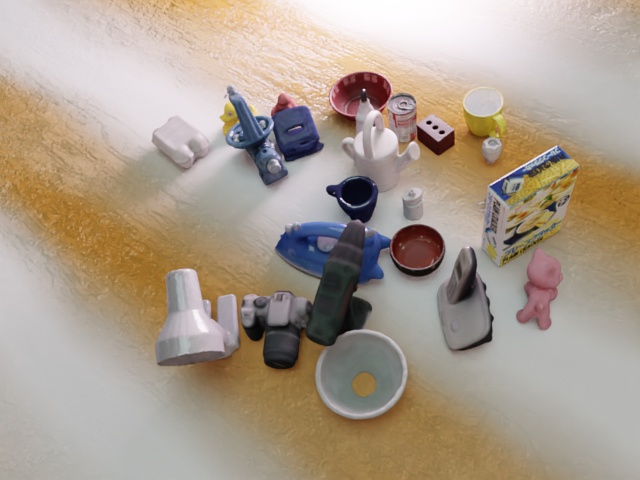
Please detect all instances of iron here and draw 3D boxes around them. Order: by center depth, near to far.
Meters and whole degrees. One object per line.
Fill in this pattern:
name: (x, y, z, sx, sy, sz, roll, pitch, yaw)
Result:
iron: (0.011, 0.004, 1.184, 0.257, 0.142, 0.119, 7, 60, 16)

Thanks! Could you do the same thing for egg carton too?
egg carton: (-0.356, -0.253, 1.464, 0.150, 0.069, 0.107, 37, 71, 29)

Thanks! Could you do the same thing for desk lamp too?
desk lamp: (-0.234, 0.161, 1.091, 0.118, 0.214, 0.203, -13, 56, 3)

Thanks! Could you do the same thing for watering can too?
watering can: (0.131, -0.202, 1.259, 0.172, 0.194, 0.101, -4, 57, 9)

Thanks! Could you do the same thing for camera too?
camera: (-0.090, 0.175, 1.120, 0.143, 0.101, 0.137, -1, 58, 11)

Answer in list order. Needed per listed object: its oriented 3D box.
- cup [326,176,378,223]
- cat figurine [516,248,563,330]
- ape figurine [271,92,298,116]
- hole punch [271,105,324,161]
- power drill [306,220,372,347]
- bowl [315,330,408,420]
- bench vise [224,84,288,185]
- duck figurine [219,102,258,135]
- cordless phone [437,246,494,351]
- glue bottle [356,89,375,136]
cup: (0.073, -0.081, 1.254, 0.117, 0.095, 0.092, 12, 61, 18)
cat figurine: (0.413, 0.085, 1.066, 0.067, 0.118, 0.128, 12, 61, 18)
ape figurine: (-0.086, -0.334, 1.448, 0.077, 0.092, 0.076, 24, 66, 24)
hole punch: (-0.057, -0.261, 1.396, 0.108, 0.091, 0.101, -20, 56, -1)
power drill: (0.044, 0.104, 1.073, 0.075, 0.209, 0.230, 12, 61, 19)
bowl: (0.079, 0.254, 1.052, 0.167, 0.075, 0.167, -5, 57, 8)
bench vise: (-0.144, -0.249, 1.329, 0.206, 0.220, 0.122, 35, 70, 28)
duck figurine: (-0.213, -0.322, 1.469, 0.105, 0.086, 0.077, -37, 58, -12)
cordless phone: (0.266, 0.107, 1.041, 0.094, 0.185, 0.147, -11, 57, 5)
glue bottle: (0.108, -0.281, 1.326, 0.037, 0.173, 0.078, 21, 64, 23)
